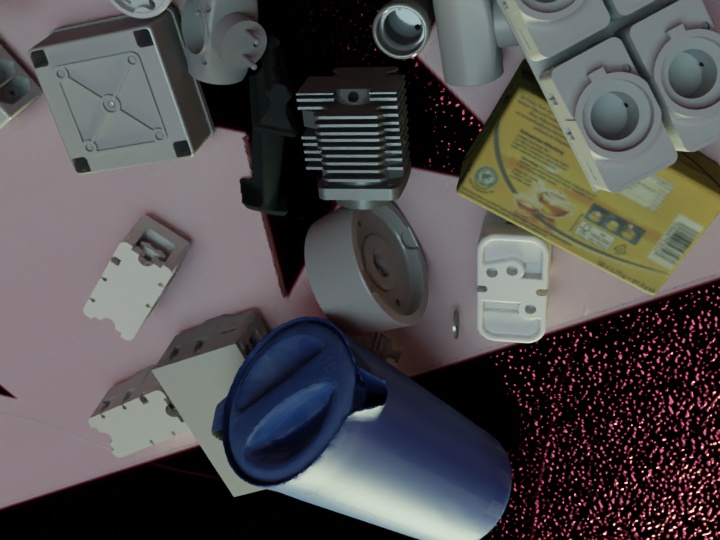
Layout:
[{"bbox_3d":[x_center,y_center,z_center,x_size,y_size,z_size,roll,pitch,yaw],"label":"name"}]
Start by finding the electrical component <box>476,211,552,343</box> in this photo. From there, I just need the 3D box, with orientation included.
[{"bbox_3d":[0.121,0.001,0.842,0.054,0.059,0.095,3,121,11],"label":"electrical component"}]

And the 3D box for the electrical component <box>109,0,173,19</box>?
[{"bbox_3d":[-0.155,-0.217,0.785,0.055,0.047,0.055,6,121,10],"label":"electrical component"}]

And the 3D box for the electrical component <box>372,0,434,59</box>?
[{"bbox_3d":[0.033,-0.176,0.766,0.040,0.046,0.040,6,121,10],"label":"electrical component"}]

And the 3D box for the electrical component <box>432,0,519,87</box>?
[{"bbox_3d":[0.093,-0.174,0.754,0.079,0.044,0.077,-3,119,15],"label":"electrical component"}]

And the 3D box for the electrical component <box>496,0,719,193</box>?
[{"bbox_3d":[0.163,-0.155,0.694,0.105,0.060,0.186,-28,97,4],"label":"electrical component"}]

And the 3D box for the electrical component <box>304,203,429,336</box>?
[{"bbox_3d":[0.000,0.000,0.845,0.060,0.108,0.108,-20,114,30],"label":"electrical component"}]

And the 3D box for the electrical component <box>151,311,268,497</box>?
[{"bbox_3d":[-0.103,0.119,0.964,0.089,0.061,0.150,-18,114,22],"label":"electrical component"}]

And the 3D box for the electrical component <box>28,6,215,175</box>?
[{"bbox_3d":[-0.183,-0.138,0.834,0.109,0.056,0.108,-7,118,17],"label":"electrical component"}]

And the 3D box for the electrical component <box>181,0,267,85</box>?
[{"bbox_3d":[-0.094,-0.172,0.785,0.044,0.079,0.077,-12,129,-31],"label":"electrical component"}]

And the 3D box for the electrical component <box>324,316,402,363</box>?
[{"bbox_3d":[-0.002,0.059,0.918,0.078,0.040,0.040,23,123,-1],"label":"electrical component"}]

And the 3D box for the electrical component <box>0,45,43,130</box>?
[{"bbox_3d":[-0.311,-0.141,0.869,0.077,0.047,0.065,-27,111,39],"label":"electrical component"}]

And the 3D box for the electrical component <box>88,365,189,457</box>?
[{"bbox_3d":[-0.195,0.126,0.994,0.089,0.055,0.050,-24,112,25],"label":"electrical component"}]

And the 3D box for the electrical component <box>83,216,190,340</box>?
[{"bbox_3d":[-0.189,0.005,0.921,0.050,0.055,0.089,32,122,-7],"label":"electrical component"}]
